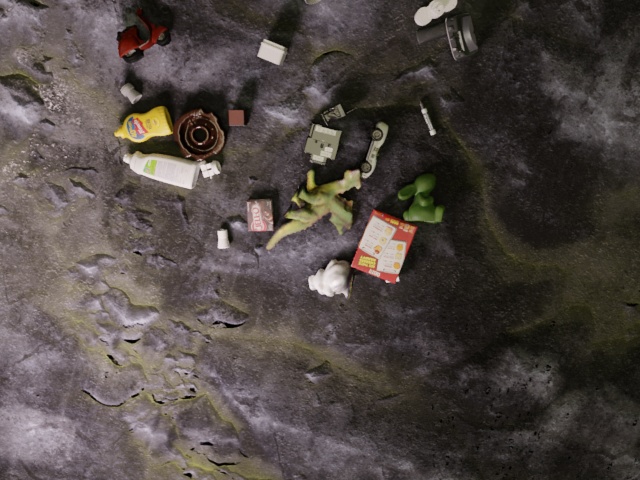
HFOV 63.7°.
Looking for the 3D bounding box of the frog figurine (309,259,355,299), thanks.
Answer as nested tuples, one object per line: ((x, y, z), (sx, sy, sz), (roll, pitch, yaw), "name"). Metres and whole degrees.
((0.040, 0.132, 1.822), (0.159, 0.121, 0.139), (10, 71, 7), "frog figurine")

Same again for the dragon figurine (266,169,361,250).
((0.005, -0.090, 1.784), (0.242, 0.124, 0.404), (27, 111, -14), "dragon figurine")
